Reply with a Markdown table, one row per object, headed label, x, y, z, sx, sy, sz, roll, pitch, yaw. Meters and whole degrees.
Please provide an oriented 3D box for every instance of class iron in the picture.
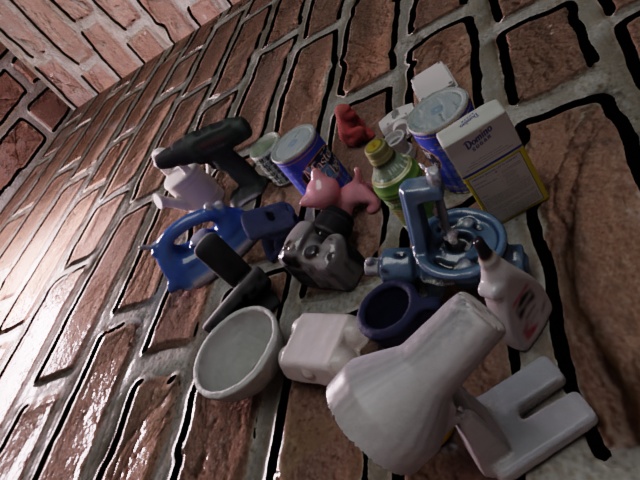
| label | x | y | z | sx | sy | sz | roll | pitch | yaw |
| --- | --- | --- | --- | --- | --- | --- | --- | --- | --- |
| iron | -0.246 | -0.009 | 1.208 | 0.258 | 0.142 | 0.118 | -37 | 34 | 7 |

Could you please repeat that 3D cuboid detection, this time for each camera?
| label | x | y | z | sx | sy | sz | roll | pitch | yaw |
| --- | --- | --- | --- | --- | --- | --- | --- | --- | --- |
| camera | 0.009 | 0.004 | 0.981 | 0.142 | 0.101 | 0.137 | 5 | 55 | 47 |

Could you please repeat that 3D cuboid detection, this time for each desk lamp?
| label | x | y | z | sx | sy | sz | roll | pitch | yaw |
| --- | --- | --- | --- | --- | --- | --- | --- | --- | --- |
| desk lamp | 0.139 | 0.157 | 0.582 | 0.203 | 0.214 | 0.117 | -37 | 34 | 6 |

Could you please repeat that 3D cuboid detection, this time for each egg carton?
| label | x | y | z | sx | sy | sz | roll | pitch | yaw |
| --- | --- | --- | --- | --- | --- | --- | --- | --- | --- |
| egg carton | 0.009 | 0.161 | 0.834 | 0.149 | 0.070 | 0.107 | -6 | 48 | 41 |

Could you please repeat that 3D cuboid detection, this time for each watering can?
| label | x | y | z | sx | sy | sz | roll | pitch | yaw |
| --- | --- | --- | --- | --- | --- | --- | --- | --- | --- |
| watering can | -0.335 | -0.146 | 1.401 | 0.100 | 0.195 | 0.173 | -18 | 41 | 31 |

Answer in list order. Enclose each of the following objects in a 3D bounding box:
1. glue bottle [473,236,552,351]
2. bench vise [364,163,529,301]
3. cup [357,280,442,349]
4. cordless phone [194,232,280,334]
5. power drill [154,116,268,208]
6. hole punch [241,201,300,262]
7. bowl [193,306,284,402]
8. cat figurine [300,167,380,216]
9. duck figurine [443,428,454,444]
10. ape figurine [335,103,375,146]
| label | x | y | z | sx | sy | sz | roll | pitch | yaw |
| --- | --- | --- | --- | --- | --- | --- | --- | --- | --- |
| glue bottle | 0.213 | 0.054 | 0.660 | 0.037 | 0.174 | 0.078 | 12 | 60 | 50 |
| bench vise | 0.139 | 0.009 | 0.741 | 0.207 | 0.220 | 0.121 | -29 | 36 | 18 |
| cup | 0.120 | 0.111 | 0.758 | 0.117 | 0.095 | 0.092 | -15 | 42 | 34 |
| cordless phone | -0.173 | 0.083 | 0.997 | 0.148 | 0.186 | 0.093 | -51 | 35 | -14 |
| power drill | -0.231 | -0.172 | 1.315 | 0.229 | 0.209 | 0.075 | -33 | 35 | 13 |
| hole punch | -0.093 | -0.032 | 1.130 | 0.101 | 0.091 | 0.108 | -38 | 34 | 6 |
| bowl | -0.117 | 0.193 | 0.918 | 0.167 | 0.075 | 0.167 | -26 | 37 | 22 |
| cat figurine | 0.031 | -0.089 | 1.047 | 0.127 | 0.118 | 0.067 | -26 | 37 | 22 |
| duck figurine | 0.102 | 0.196 | 0.690 | 0.077 | 0.086 | 0.104 | -49 | 35 | -10 |
| ape figurine | 0.064 | -0.250 | 1.216 | 0.076 | 0.092 | 0.078 | -17 | 41 | 32 |
